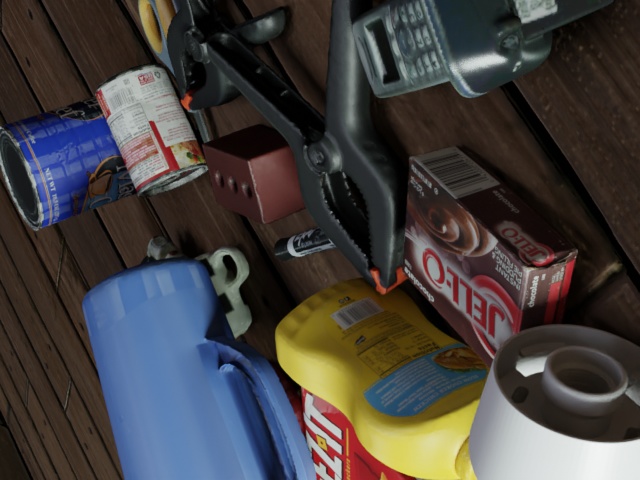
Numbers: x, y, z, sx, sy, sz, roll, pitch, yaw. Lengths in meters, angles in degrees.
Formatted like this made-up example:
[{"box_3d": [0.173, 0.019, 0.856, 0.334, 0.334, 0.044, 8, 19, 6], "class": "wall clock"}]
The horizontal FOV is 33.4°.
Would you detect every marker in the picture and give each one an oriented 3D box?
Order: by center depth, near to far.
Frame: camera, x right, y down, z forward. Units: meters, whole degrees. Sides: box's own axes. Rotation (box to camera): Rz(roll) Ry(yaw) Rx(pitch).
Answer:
[{"box_3d": [-0.005, 0.001, 0.805, 0.121, 0.020, 0.020, -17, 95, 64], "class": "marker"}]

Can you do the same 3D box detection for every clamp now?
[{"box_3d": [0.014, -0.066, 0.686, 0.165, 0.036, 0.210, -21, 97, 56], "class": "clamp"}, {"box_3d": [-0.075, -0.149, 0.798, 0.120, 0.039, 0.171, 50, 154, 24], "class": "clamp"}]

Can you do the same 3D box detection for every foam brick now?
[{"box_3d": [-0.044, -0.050, 0.801, 0.078, 0.051, 0.053, 23, 130, 55], "class": "foam brick"}]

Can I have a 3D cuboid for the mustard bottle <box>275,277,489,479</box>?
[{"box_3d": [0.059, 0.095, 0.669, 0.192, 0.096, 0.058, 38, 141, 45], "class": "mustard bottle"}]

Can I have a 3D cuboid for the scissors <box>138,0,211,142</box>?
[{"box_3d": [-0.118, -0.132, 0.918, 0.096, 0.016, 0.202, 30, 135, 54], "class": "scissors"}]

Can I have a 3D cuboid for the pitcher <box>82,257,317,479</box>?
[{"box_3d": [-0.100, 0.138, 0.858, 0.145, 0.149, 0.243, 95, 156, -76], "class": "pitcher"}]

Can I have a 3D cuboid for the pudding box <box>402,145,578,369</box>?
[{"box_3d": [0.091, 0.013, 0.599, 0.114, 0.039, 0.090, 52, 152, 43], "class": "pudding box"}]

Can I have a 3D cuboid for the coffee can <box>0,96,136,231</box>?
[{"box_3d": [-0.221, -0.080, 1.012, 0.103, 0.140, 0.103, 43, 145, 41], "class": "coffee can"}]

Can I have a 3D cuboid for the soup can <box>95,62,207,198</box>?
[{"box_3d": [-0.149, -0.097, 0.945, 0.102, 0.068, 0.069, 66, 154, 3], "class": "soup can"}]

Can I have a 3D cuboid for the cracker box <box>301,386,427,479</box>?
[{"box_3d": [0.068, 0.199, 0.762, 0.214, 0.072, 0.164, 42, 144, 43], "class": "cracker box"}]

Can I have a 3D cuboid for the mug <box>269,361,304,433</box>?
[{"box_3d": [-0.074, 0.154, 0.984, 0.117, 0.081, 0.093, 49, 149, 32], "class": "mug"}]
